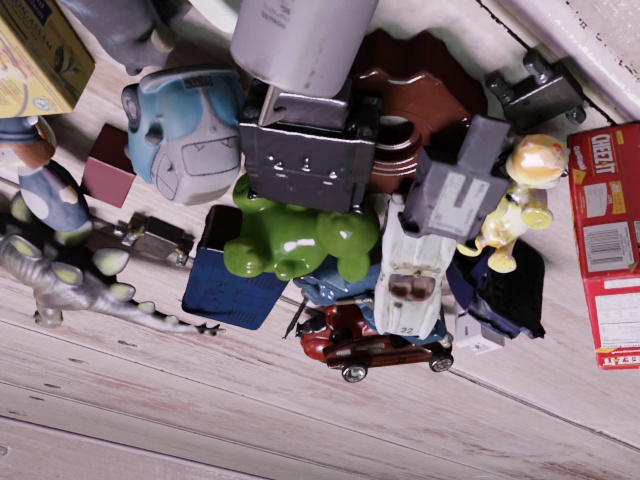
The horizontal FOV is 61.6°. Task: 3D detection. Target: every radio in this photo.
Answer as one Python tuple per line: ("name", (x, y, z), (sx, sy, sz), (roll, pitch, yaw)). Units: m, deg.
("radio", (-0.119, 0.048, 0.773), (0.131, 0.073, 0.229), (16, 145, -12))

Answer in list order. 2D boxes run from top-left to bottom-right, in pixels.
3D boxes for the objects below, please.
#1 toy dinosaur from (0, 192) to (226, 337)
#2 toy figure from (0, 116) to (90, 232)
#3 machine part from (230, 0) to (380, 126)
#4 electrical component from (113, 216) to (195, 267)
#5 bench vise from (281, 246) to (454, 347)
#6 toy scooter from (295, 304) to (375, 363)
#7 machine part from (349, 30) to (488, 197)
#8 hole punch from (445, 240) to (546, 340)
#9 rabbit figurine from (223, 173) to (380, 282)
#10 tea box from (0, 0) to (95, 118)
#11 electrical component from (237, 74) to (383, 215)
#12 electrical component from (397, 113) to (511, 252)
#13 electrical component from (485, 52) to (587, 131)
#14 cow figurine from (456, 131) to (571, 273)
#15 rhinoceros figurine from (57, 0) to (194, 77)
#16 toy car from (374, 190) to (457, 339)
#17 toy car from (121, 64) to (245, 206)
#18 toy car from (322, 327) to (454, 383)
("toy dinosaur", (-0.366, 0.048, 0.771), (0.471, 0.105, 0.198), (28, 142, -16))
("toy figure", (-0.299, -0.076, 0.570), (0.064, 0.058, 0.154), (-8, 133, 8))
("machine part", (0.008, -0.170, 0.294), (0.079, 0.079, 0.243), (17, 124, -15))
("electrical component", (-0.230, 0.003, 0.749), (0.102, 0.045, 0.078), (30, 140, -31))
("bench vise", (0.085, 0.087, 0.743), (0.240, 0.129, 0.224), (37, 134, -25))
("toy scooter", (0.025, 0.146, 0.894), (0.184, 0.075, 0.135), (-21, 139, 32))
("machine part", (0.066, -0.107, 0.506), (0.179, 0.056, 0.179), (6, 147, 4))
("hole punch", (0.220, 0.063, 0.691), (0.142, 0.116, 0.092), (31, 149, -32))
("rabbit figurine", (-0.001, -0.002, 0.600), (0.170, 0.121, 0.159), (-1, 161, 42))
("tea box", (-0.280, -0.184, 0.444), (0.098, 0.068, 0.169), (0, 148, 12))
("electrical component", (-0.008, -0.084, 0.459), (0.115, 0.058, 0.134), (7, 147, 3))
("electrical component", (0.120, -0.054, 0.468), (0.075, 0.048, 0.119), (11, 115, -6))
("electrical component", (0.195, -0.125, 0.479), (0.094, 0.021, 0.063), (30, 142, -32))
("cow figurine", (0.197, -0.051, 0.531), (0.068, 0.098, 0.167), (24, 144, 8))
("rhinoceros figurine", (-0.180, -0.207, 0.394), (0.112, 0.073, 0.190), (-2, 150, 35))
("toy car", (0.100, 0.029, 0.577), (0.074, 0.056, 0.201), (6, 130, 4))
("toy car", (-0.125, -0.084, 0.510), (0.109, 0.103, 0.161), (-15, 162, -32))
("toy car", (0.105, 0.162, 0.813), (0.202, 0.089, 0.053), (-1, 125, -14))
